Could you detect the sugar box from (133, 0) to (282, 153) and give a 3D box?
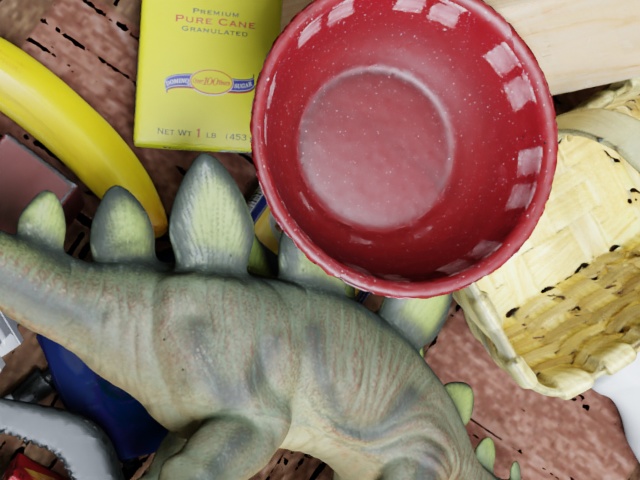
[{"bbox_3d":[-0.066,-0.144,0.669,0.093,0.048,0.176,3,93,-10],"label":"sugar box"}]

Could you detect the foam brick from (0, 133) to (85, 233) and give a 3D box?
[{"bbox_3d":[-0.177,-0.022,0.635,0.051,0.078,0.053,37,78,-3],"label":"foam brick"}]

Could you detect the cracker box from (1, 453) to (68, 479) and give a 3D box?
[{"bbox_3d":[-0.138,0.258,0.660,0.213,0.072,0.164,32,86,-10],"label":"cracker box"}]

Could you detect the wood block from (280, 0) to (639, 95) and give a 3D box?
[{"bbox_3d":[0.088,-0.134,0.612,0.206,0.090,0.091,-10,61,24],"label":"wood block"}]

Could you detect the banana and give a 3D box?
[{"bbox_3d":[-0.169,-0.073,0.646,0.197,0.069,0.037,38,119,-15],"label":"banana"}]

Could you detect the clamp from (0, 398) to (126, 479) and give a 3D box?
[{"bbox_3d":[-0.129,0.159,0.608,0.164,0.036,0.210,-38,93,-21],"label":"clamp"}]

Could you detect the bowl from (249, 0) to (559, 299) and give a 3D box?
[{"bbox_3d":[0.038,-0.050,0.548,0.162,0.055,0.162,1,87,-16],"label":"bowl"}]

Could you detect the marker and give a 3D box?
[{"bbox_3d":[-0.214,0.123,0.668,0.121,0.020,0.020,-40,98,-6],"label":"marker"}]

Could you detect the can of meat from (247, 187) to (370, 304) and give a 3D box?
[{"bbox_3d":[-0.005,0.001,0.680,0.102,0.057,0.084,35,84,-10],"label":"can of meat"}]

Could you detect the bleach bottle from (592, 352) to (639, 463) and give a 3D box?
[{"bbox_3d":[0.260,0.146,0.730,0.102,0.068,0.251,-43,96,-7],"label":"bleach bottle"}]
